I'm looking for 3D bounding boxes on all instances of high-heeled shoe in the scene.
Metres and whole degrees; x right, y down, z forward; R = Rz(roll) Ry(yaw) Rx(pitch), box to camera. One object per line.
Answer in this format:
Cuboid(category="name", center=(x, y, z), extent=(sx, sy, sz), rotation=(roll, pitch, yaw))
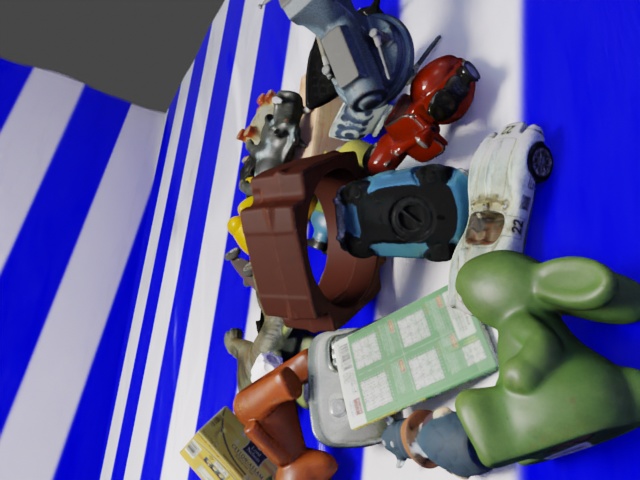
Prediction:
Cuboid(category="high-heeled shoe", center=(0.036, -0.284, 0.855), extent=(0.248, 0.086, 0.145), rotation=(-57, -1, -13))

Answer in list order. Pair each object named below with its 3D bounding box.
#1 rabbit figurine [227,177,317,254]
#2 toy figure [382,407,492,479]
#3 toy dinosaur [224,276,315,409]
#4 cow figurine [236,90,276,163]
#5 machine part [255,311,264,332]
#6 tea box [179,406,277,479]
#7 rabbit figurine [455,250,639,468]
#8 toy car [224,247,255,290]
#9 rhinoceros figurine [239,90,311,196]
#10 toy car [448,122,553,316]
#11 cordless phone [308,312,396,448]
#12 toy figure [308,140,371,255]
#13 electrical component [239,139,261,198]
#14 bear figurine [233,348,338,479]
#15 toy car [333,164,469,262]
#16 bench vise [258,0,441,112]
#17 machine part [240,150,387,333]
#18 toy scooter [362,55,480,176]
Cuboid(category="rabbit figurine", center=(-0.079, -0.050, 0.992), extent=(0.173, 0.162, 0.122), rotation=(-29, 37, 33))
Cuboid(category="toy figure", center=(0.117, 0.205, 0.547), extent=(0.154, 0.058, 0.064), rotation=(-32, 43, 61))
Cuboid(category="toy dinosaur", center=(-0.089, 0.215, 0.903), extent=(0.199, 0.105, 0.470), rotation=(50, 128, 55))
Cuboid(category="cow figurine", center=(-0.110, -0.210, 1.164), extent=(0.085, 0.127, 0.195), rotation=(-4, 59, 62))
Cuboid(category="machine part", center=(-0.087, 0.108, 0.993), extent=(0.039, 0.084, 0.138), rotation=(39, 123, 38))
Cuboid(category="tea box", center=(-0.127, 0.356, 0.834), extent=(0.068, 0.170, 0.098), rotation=(-36, -11, -49))
Cuboid(category="rabbit figurine", center=(0.169, 0.073, 0.424), extent=(0.159, 0.121, 0.170), rotation=(-40, 51, 32))
Cuboid(category="toy car", center=(-0.138, 0.067, 1.095), extent=(0.053, 0.089, 0.202), rotation=(-39, 22, -11))
Cuboid(category="rhinoceros figurine", center=(-0.073, -0.150, 0.879), extent=(0.112, 0.073, 0.190), rotation=(3, 80, 64))
Cuboid(category="toy car", center=(0.178, -0.021, 0.540), extent=(0.074, 0.056, 0.201), rotation=(4, 81, 64))
Cuboid(category="cordless phone", center=(0.073, 0.162, 0.642), extent=(0.184, 0.088, 0.147), rotation=(-32, 47, 36))
Cuboid(category="toy figure", center=(0.040, -0.062, 0.812), extent=(0.089, 0.082, 0.180), rotation=(19, 87, 45))
Cuboid(category="electrical component", center=(-0.095, -0.126, 1.072), extent=(0.134, 0.115, 0.058), rotation=(-50, 32, 42))
Cuboid(category="bear figurine", center=(-0.027, 0.264, 0.702), extent=(0.132, 0.120, 0.196), rotation=(-36, 80, 20))
Cuboid(category="toy car", center=(0.102, -0.030, 0.633), extent=(0.103, 0.162, 0.109), rotation=(-20, -77, -74))
Cuboid(category="bench vise", center=(0.054, -0.257, 0.701), extent=(0.129, 0.240, 0.224), rotation=(-42, 67, 30))
Cuboid(category="machine part", center=(-0.001, -0.002, 0.678), extent=(0.087, 0.201, 0.200), rotation=(-3, 107, 32))
Cuboid(category="toy scooter", center=(0.127, -0.145, 0.628), extent=(0.184, 0.075, 0.135), rotation=(-51, 11, -1))
